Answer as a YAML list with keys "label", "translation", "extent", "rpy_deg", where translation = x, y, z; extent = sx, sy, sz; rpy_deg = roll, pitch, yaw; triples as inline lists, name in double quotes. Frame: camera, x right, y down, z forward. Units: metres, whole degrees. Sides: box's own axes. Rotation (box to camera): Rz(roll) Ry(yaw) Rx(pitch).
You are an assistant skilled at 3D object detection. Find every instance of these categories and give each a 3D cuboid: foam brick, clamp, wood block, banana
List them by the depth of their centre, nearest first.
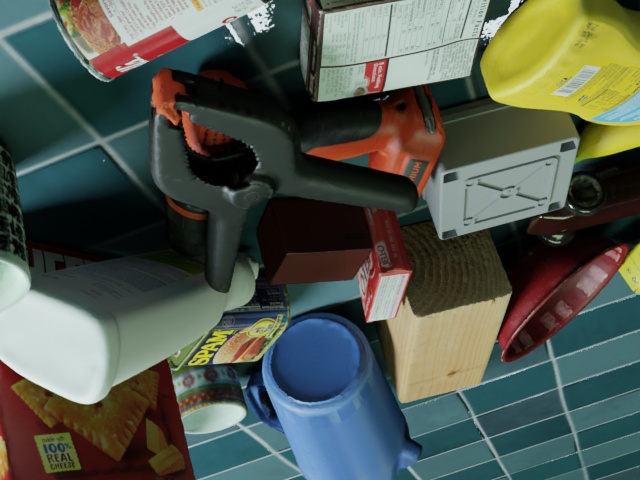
- label: "clamp"
  translation: [-0.035, -0.043, 0.676]
  extent: [0.164, 0.036, 0.210]
  rpy_deg: [-21, 146, 9]
- label: "banana"
  translation: [0.291, -0.098, 0.858]
  extent: [0.197, 0.037, 0.070]
  rpy_deg: [-11, 172, -6]
- label: "foam brick"
  translation: [-0.006, 0.001, 0.862]
  extent: [0.078, 0.053, 0.051]
  rpy_deg: [-2, 149, -23]
- label: "wood block"
  translation: [0.110, 0.069, 1.005]
  extent: [0.090, 0.090, 0.206]
  rpy_deg: [-13, 152, -7]

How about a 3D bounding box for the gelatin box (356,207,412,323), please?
- label: "gelatin box"
  translation: [0.049, 0.017, 0.896]
  extent: [0.030, 0.073, 0.089]
  rpy_deg: [-7, 151, -9]

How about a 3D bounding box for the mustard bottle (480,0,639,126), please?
- label: "mustard bottle"
  translation: [0.211, -0.121, 0.747]
  extent: [0.191, 0.058, 0.096]
  rpy_deg: [7, 146, -35]

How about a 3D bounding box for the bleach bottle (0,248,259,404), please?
- label: "bleach bottle"
  translation: [-0.117, 0.045, 0.790]
  extent: [0.250, 0.103, 0.068]
  rpy_deg: [-18, 123, -59]

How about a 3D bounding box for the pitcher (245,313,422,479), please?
- label: "pitcher"
  translation: [0.006, 0.171, 1.114]
  extent: [0.149, 0.145, 0.243]
  rpy_deg: [-27, 149, -5]

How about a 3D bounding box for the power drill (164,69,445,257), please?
- label: "power drill"
  translation: [-0.017, -0.050, 0.759]
  extent: [0.187, 0.057, 0.185]
  rpy_deg: [-6, 150, -17]

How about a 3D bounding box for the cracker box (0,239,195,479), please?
- label: "cracker box"
  translation: [-0.187, 0.107, 0.791]
  extent: [0.072, 0.214, 0.163]
  rpy_deg: [-37, 146, 30]

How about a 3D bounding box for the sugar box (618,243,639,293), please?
- label: "sugar box"
  translation: [0.375, -0.015, 1.020]
  extent: [0.093, 0.048, 0.176]
  rpy_deg: [-11, 153, -44]

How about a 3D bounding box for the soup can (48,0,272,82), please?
- label: "soup can"
  translation: [-0.083, -0.135, 0.561]
  extent: [0.102, 0.068, 0.068]
  rpy_deg: [-23, 151, 13]

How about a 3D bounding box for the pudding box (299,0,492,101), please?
- label: "pudding box"
  translation: [0.046, -0.133, 0.662]
  extent: [0.113, 0.039, 0.090]
  rpy_deg: [-13, 151, -11]

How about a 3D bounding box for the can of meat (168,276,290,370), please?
- label: "can of meat"
  translation: [-0.084, 0.072, 0.948]
  extent: [0.083, 0.057, 0.102]
  rpy_deg: [-1, 149, -31]

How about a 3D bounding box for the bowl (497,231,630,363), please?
- label: "bowl"
  translation: [0.216, 0.043, 1.014]
  extent: [0.162, 0.055, 0.162]
  rpy_deg: [-35, 158, -17]
